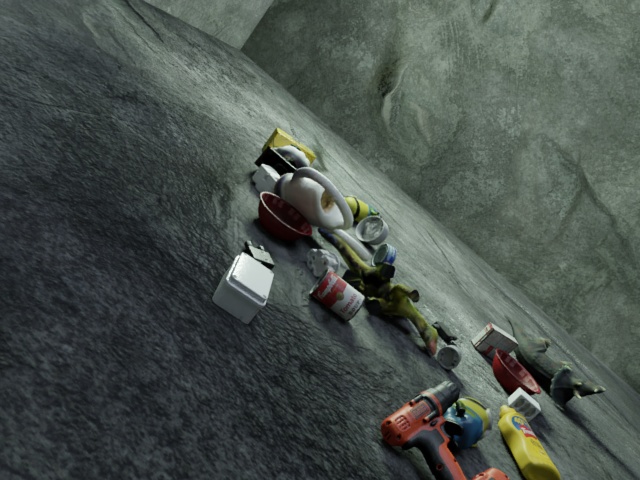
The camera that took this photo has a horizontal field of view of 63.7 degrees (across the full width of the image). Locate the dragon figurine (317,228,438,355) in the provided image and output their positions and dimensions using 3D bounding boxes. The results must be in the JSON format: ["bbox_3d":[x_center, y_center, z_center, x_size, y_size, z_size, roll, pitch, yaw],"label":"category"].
[{"bbox_3d":[0.161,0.128,1.339,0.416,0.122,0.239,48,2,29],"label":"dragon figurine"}]

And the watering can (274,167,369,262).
[{"bbox_3d":[0.004,-0.070,1.397,0.226,0.105,0.340,19,-30,40],"label":"watering can"}]

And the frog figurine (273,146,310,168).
[{"bbox_3d":[-0.099,-0.268,1.726,0.137,0.120,0.163,18,31,-5],"label":"frog figurine"}]
